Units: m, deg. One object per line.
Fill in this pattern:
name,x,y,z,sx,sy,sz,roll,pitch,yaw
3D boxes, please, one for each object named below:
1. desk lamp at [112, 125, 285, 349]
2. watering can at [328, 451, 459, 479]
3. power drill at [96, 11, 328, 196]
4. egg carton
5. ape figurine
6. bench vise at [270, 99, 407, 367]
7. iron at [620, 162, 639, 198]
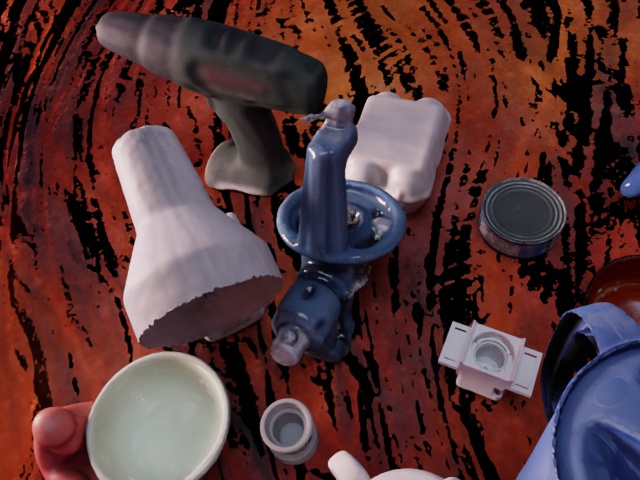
desk lamp,-0.112,0.014,0.512,0.118,0.214,0.203,-24,58,-9
watering can,0.068,0.210,0.376,0.172,0.194,0.101,22,62,19
power drill,-0.102,-0.143,0.616,0.229,0.209,0.075,8,58,12
egg carton,0.086,-0.103,0.653,0.107,0.069,0.150,12,59,14
ape figurine,-0.216,0.172,0.494,0.076,0.092,0.078,24,63,20
bench vise,0.017,0.002,0.502,0.121,0.220,0.207,-1,57,6
iron,0.437,-0.113,0.578,0.259,0.142,0.118,-35,60,-15
